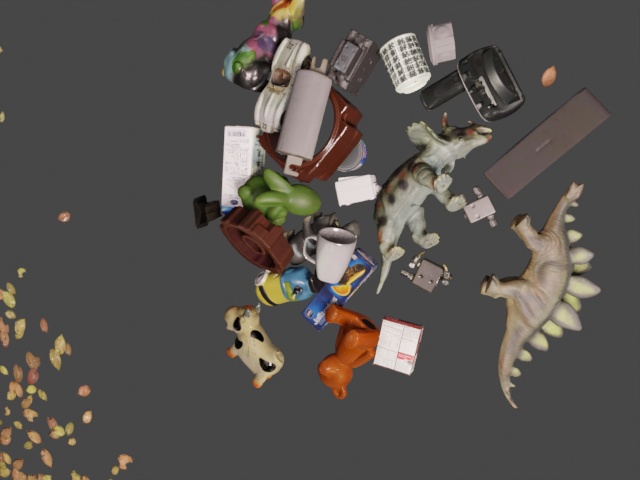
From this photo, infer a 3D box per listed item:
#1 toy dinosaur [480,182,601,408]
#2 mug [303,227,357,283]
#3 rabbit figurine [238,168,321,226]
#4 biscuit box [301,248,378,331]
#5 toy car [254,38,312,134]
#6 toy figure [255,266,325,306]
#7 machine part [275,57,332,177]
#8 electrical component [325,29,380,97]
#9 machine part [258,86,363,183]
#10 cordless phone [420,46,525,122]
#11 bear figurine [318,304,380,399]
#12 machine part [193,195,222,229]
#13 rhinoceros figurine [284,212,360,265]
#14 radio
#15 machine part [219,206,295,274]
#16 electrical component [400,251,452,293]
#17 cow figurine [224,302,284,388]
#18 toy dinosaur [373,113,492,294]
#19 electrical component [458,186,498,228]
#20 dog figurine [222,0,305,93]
[{"bbox_3d":[0.429,0.111,1.074,0.199,0.105,0.470,23,107,11],"label":"toy dinosaur"},{"bbox_3d":[0.016,0.035,1.147,0.110,0.081,0.107,9,114,1],"label":"mug"},{"bbox_3d":[-0.083,-0.102,1.181,0.170,0.159,0.121,6,77,31],"label":"rabbit figurine"},{"bbox_3d":[0.043,0.113,1.222,0.063,0.059,0.202,41,106,11],"label":"biscuit box"},{"bbox_3d":[-0.079,-0.322,1.130,0.074,0.056,0.201,26,97,29],"label":"toy car"},{"bbox_3d":[-0.074,0.106,1.232,0.180,0.082,0.089,-5,88,34],"label":"toy figure"},{"bbox_3d":[-0.033,-0.250,1.085,0.079,0.079,0.243,16,94,16],"label":"machine part"},{"bbox_3d":[0.069,-0.370,1.128,0.058,0.134,0.114,33,106,13],"label":"electrical component"},{"bbox_3d":[-0.024,-0.243,1.172,0.201,0.087,0.202,-49,66,16],"label":"machine part"},{"bbox_3d":[0.304,-0.293,1.097,0.184,0.089,0.146,-27,87,30],"label":"cordless phone"},{"bbox_3d":[0.042,0.253,1.198,0.195,0.132,0.120,-54,47,17],"label":"bear figurine"},{"bbox_3d":[-0.277,-0.068,1.290,0.139,0.039,0.084,5,93,60],"label":"machine part"},{"bbox_3d":[-0.003,-0.004,1.219,0.190,0.073,0.112,-24,86,19],"label":"rhinoceros figurine"},{"bbox_3d":[0.426,-0.178,1.029,0.229,0.131,0.073,-41,82,17],"label":"radio"},{"bbox_3d":[-0.138,0.000,1.184,0.179,0.179,0.056,33,65,13],"label":"machine part"},{"bbox_3d":[0.233,0.071,1.163,0.102,0.045,0.078,34,103,12],"label":"electrical component"},{"bbox_3d":[-0.161,0.239,1.291,0.127,0.085,0.195,-45,78,23],"label":"cow figurine"},{"bbox_3d":[0.185,-0.089,1.127,0.404,0.131,0.192,-53,39,27],"label":"toy dinosaur"},{"bbox_3d":[0.333,-0.063,1.129,0.063,0.021,0.094,-28,87,19],"label":"electrical component"},{"bbox_3d":[-0.110,-0.443,1.164,0.109,0.191,0.219,33,120,19],"label":"dog figurine"}]
